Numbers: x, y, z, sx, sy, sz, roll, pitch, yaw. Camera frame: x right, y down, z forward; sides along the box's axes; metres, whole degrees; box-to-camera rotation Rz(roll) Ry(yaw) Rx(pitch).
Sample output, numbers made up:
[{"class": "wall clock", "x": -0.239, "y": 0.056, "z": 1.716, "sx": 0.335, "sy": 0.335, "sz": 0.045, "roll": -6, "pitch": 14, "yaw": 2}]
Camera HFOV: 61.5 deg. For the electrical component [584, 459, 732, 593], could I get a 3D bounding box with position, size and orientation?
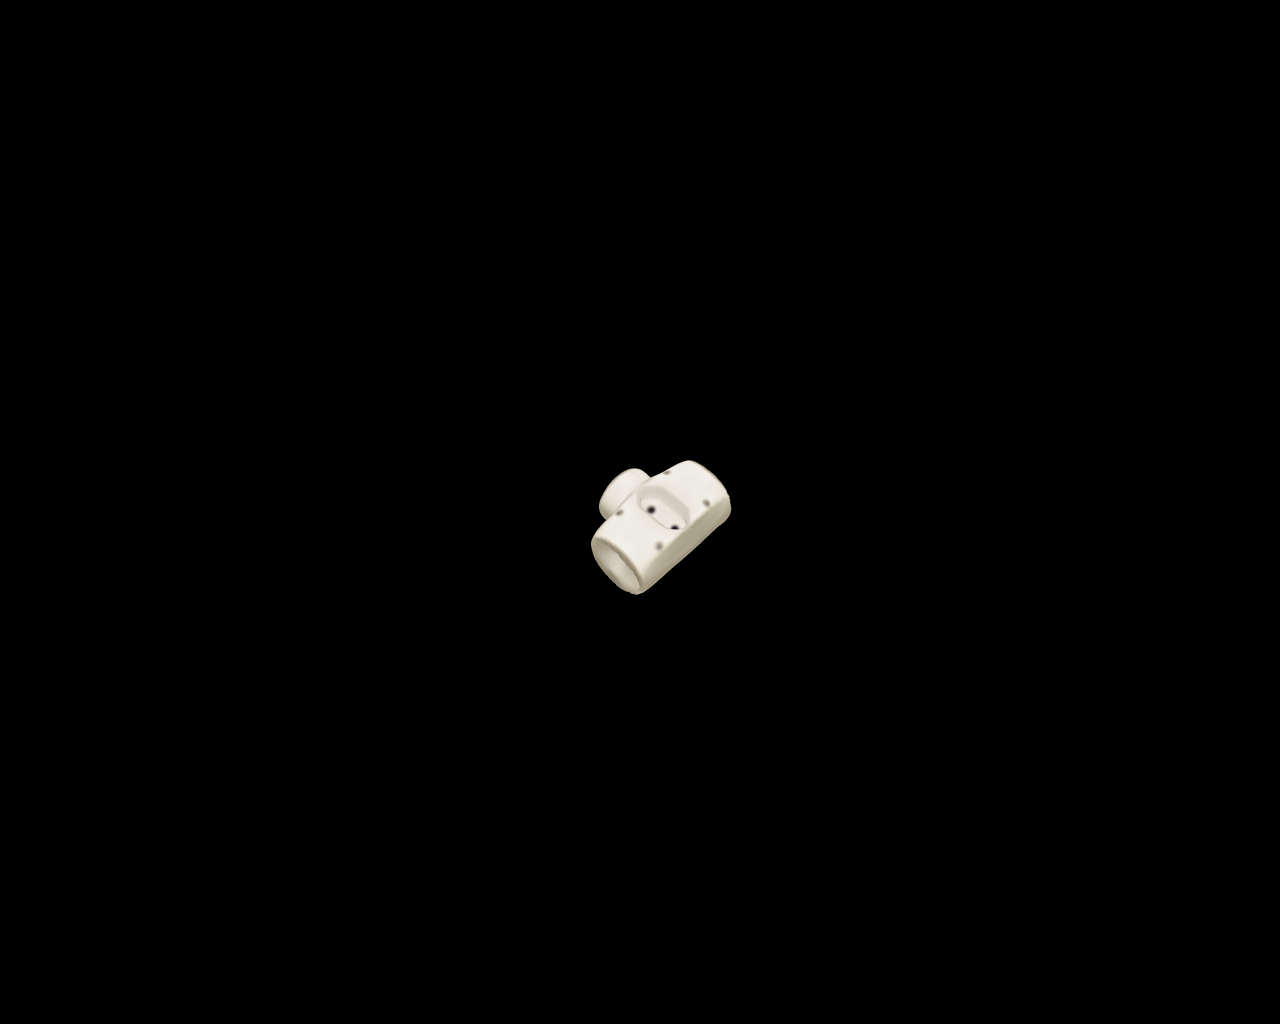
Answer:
[{"class": "electrical component", "x": 0.001, "y": -0.003, "z": 0.650, "sx": 0.077, "sy": 0.079, "sz": 0.043, "roll": -39, "pitch": -24, "yaw": -22}]
